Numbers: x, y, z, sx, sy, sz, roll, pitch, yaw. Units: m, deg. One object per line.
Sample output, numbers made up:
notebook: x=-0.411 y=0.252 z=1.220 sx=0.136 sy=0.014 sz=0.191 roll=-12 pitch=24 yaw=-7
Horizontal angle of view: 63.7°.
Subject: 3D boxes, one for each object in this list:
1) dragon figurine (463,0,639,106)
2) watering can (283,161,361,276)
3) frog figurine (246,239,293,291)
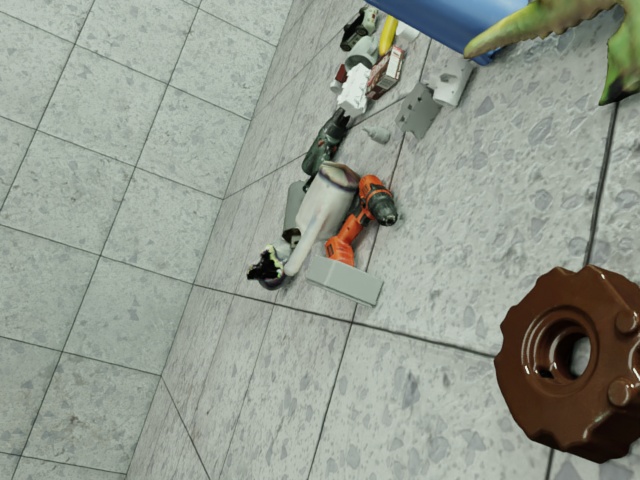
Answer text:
dragon figurine: x=0.325 y=-0.267 z=0.595 sx=0.122 sy=0.248 sz=0.403 roll=13 pitch=-29 yaw=-23
watering can: x=0.003 y=-0.057 z=1.137 sx=0.104 sy=0.221 sz=0.352 roll=26 pitch=19 yaw=-1
frog figurine: x=-0.110 y=0.065 z=1.407 sx=0.123 sy=0.136 sz=0.160 roll=19 pitch=12 yaw=17
